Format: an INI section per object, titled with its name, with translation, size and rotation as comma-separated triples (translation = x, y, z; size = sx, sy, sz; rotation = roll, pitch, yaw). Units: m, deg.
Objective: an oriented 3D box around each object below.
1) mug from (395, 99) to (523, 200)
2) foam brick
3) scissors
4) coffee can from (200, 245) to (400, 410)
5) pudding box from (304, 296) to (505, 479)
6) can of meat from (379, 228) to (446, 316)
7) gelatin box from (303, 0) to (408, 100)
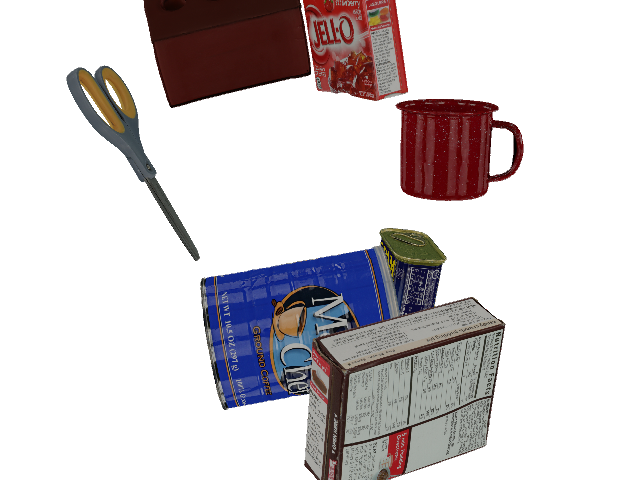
[mug]
translation = 0.126, -0.083, 0.976
size = 0.117, 0.081, 0.093
rotation = 4, 15, 13
[foam brick]
translation = -0.049, -0.112, 0.552
size = 0.078, 0.053, 0.051
rotation = -14, -32, -1
[scissors]
translation = -0.163, -0.080, 0.983
size = 0.016, 0.201, 0.096
rotation = -26, 27, 19
[coffee can]
translation = -0.013, 0.066, 0.813
size = 0.140, 0.103, 0.103
rotation = -10, 0, -1
[pudding box]
translation = 0.048, 0.089, 0.615
size = 0.113, 0.090, 0.039
rotation = -13, 31, -29
[can of meat]
translation = 0.093, 0.042, 1.160
size = 0.057, 0.084, 0.102
rotation = 4, 18, -12
[gelatin box]
translation = 0.022, -0.140, 0.749
size = 0.030, 0.073, 0.089
rotation = -18, 21, -24
